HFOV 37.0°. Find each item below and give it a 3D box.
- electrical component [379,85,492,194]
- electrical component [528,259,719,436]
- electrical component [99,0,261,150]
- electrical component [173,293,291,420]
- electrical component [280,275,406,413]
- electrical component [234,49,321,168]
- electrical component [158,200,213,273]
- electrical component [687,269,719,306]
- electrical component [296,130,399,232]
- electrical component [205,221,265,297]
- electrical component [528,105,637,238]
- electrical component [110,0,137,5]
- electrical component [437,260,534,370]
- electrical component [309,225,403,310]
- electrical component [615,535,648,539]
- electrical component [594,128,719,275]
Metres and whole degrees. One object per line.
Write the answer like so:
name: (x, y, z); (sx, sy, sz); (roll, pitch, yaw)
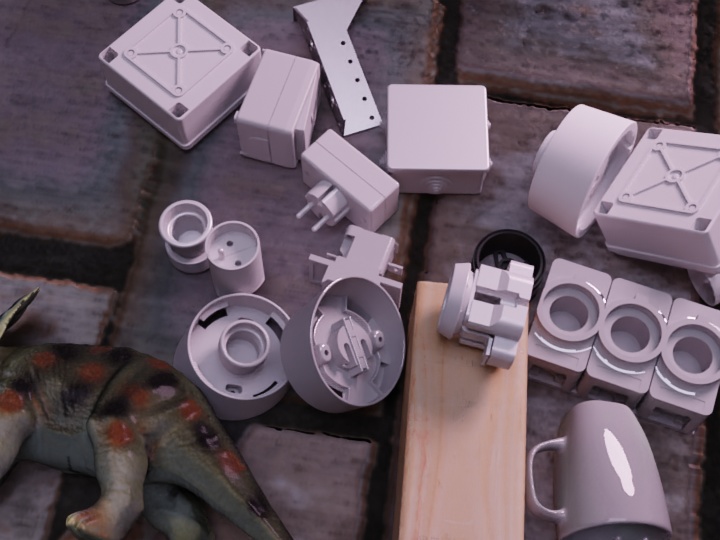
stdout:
electrical component: (0.067, -0.115, 0.956); (0.100, 0.048, 0.099); (1, 64, 0)
electrical component: (0.213, 0.060, 0.866); (0.150, 0.061, 0.089); (19, 66, 9)
electrical component: (-0.162, -0.184, 0.984); (0.109, 0.056, 0.108); (39, 70, 16)
electrical component: (-0.099, 0.069, 0.873); (0.099, 0.064, 0.099); (6, 65, -13)
electrical component: (-0.012, 0.061, 0.846); (0.099, 0.064, 0.099); (19, 58, -33)
electrical component: (-0.067, -0.149, 0.965); (0.061, 0.061, 0.096); (15, 65, 7)
electrical component: (-0.144, -0.027, 0.910); (0.045, 0.055, 0.045); (0, 64, 0)
electrical component: (0.328, 0.010, 0.899); (0.077, 0.043, 0.079); (-26, 81, -3)
electrical component: (-0.022, -0.064, 0.932); (0.083, 0.047, 0.076); (40, 71, 17)
electrical component: (-0.101, -0.003, 0.884); (0.043, 0.081, 0.043); (1, 65, -1)
electrical component: (0.183, -0.088, 0.915); (0.060, 0.108, 0.108); (29, 68, 20)
electrical component: (-0.231, -0.286, 1.039); (0.040, 0.046, 0.040); (0, 64, 0)
electrical component: (0.090, 0.028, 0.783); (0.057, 0.058, 0.078); (15, 66, 2)
electrical component: (0.000, 0.000, 0.906); (0.081, 0.042, 0.063); (18, 62, 7)
electrical component: (0.192, 0.224, 0.774); (0.138, 0.052, 0.073); (3, 107, 1)
electrical component: (0.272, -0.060, 0.902); (0.109, 0.056, 0.108); (15, 60, 44)
